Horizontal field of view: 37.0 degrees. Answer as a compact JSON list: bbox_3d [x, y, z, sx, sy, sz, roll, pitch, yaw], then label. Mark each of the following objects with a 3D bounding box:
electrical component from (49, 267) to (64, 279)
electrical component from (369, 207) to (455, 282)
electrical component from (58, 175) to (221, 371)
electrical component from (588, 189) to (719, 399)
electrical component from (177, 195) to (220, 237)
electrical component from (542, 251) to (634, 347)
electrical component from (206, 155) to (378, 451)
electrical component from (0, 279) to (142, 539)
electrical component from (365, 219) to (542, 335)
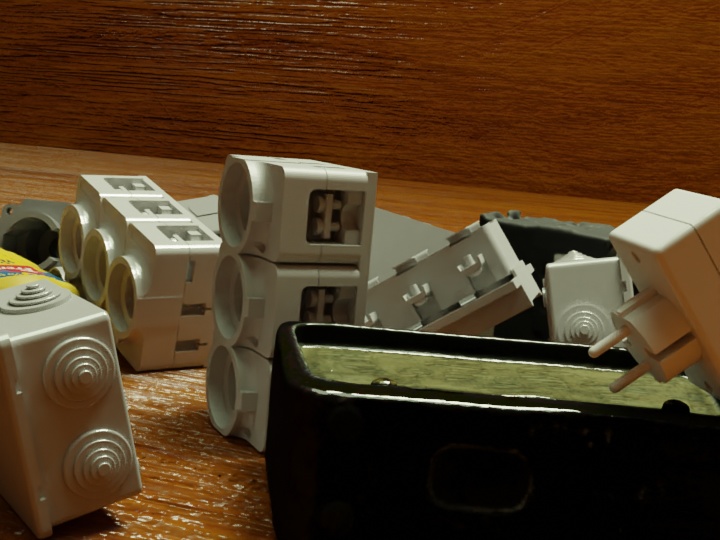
[{"bbox_3d":[-0.203,0.018,0.854,0.081,0.043,0.043,-2,11,-36],"label":"electrical component"},{"bbox_3d":[0.000,0.000,0.791,0.150,0.089,0.062,17,-4,-13],"label":"electrical component"},{"bbox_3d":[-0.157,-0.002,0.757,0.062,0.089,0.150,-2,24,-34],"label":"electrical component"},{"bbox_3d":[0.132,0.022,0.452,0.076,0.083,0.047,-34,15,-3],"label":"electrical component"},{"bbox_3d":[-0.136,-0.006,0.910,0.062,0.096,0.061,-14,40,-41],"label":"electrical component"},{"bbox_3d":[0.138,0.041,0.648,0.048,0.099,0.099,-6,-10,8],"label":"electrical component"},{"bbox_3d":[-0.044,0.015,0.595,0.062,0.150,0.089,1,9,-27],"label":"electrical component"},{"bbox_3d":[-0.138,0.055,0.468,0.048,0.099,0.100,-17,18,-31],"label":"electrical component"},{"bbox_3d":[0.048,0.020,0.705,0.121,0.063,0.079,-29,-1,19],"label":"electrical component"}]
